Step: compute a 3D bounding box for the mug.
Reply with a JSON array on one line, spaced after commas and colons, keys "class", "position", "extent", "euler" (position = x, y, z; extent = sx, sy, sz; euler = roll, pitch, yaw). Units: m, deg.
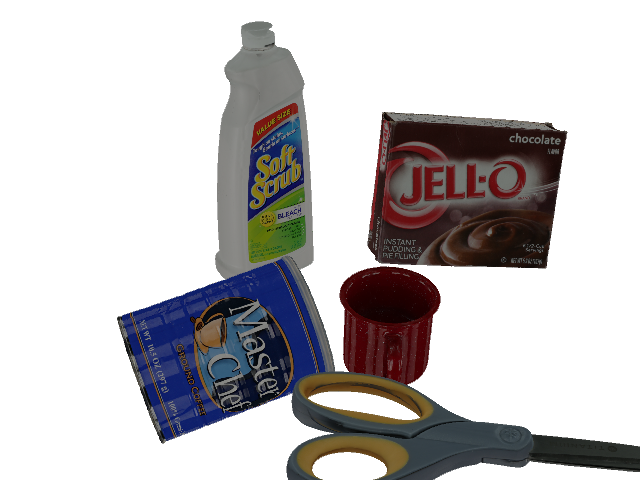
[{"class": "mug", "position": [0.064, 0.090, 0.991], "extent": [0.093, 0.081, 0.117], "euler": [-1, 33, -4]}]

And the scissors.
[{"class": "scissors", "position": [0.073, 0.102, 0.480], "extent": [0.202, 0.016, 0.096], "euler": [13, 32, 22]}]

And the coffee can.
[{"class": "coffee can", "position": [-0.072, 0.082, 0.818], "extent": [0.140, 0.103, 0.103], "euler": [-20, 3, -9]}]

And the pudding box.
[{"class": "pudding box", "position": [0.090, -0.031, 0.667], "extent": [0.113, 0.090, 0.039], "euler": [1, 19, -11]}]

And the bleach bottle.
[{"class": "bleach bottle", "position": [-0.061, -0.085, 1.040], "extent": [0.102, 0.251, 0.068], "euler": [-17, 31, -24]}]
